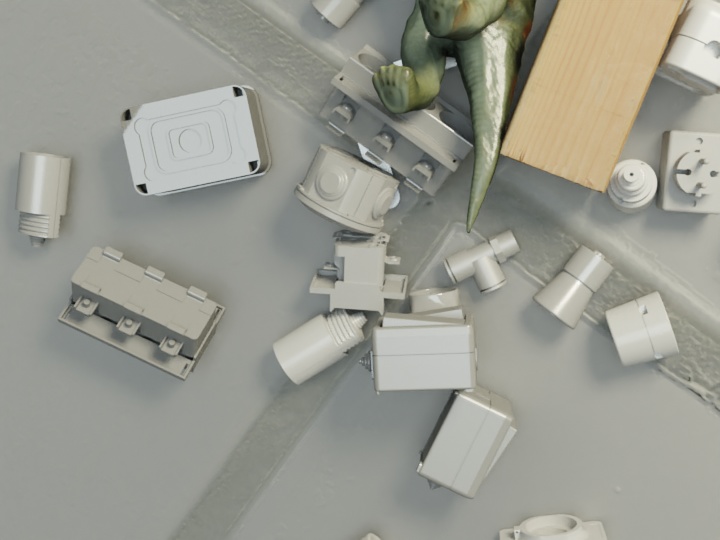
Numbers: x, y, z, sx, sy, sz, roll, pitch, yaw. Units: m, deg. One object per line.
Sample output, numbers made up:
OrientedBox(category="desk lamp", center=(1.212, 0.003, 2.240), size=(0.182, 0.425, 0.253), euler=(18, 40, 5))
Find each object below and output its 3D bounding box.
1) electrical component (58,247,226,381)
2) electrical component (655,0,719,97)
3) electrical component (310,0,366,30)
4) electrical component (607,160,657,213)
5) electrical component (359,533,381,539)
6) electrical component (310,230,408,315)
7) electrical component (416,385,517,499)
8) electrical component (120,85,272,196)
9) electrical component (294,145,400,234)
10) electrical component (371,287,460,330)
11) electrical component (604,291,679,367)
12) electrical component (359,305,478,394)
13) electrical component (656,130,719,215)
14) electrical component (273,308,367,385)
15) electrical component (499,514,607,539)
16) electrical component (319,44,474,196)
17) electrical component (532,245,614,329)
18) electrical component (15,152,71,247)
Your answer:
OrientedBox(category="electrical component", center=(-0.187, 0.032, 0.931), size=(0.121, 0.063, 0.078), euler=(25, 58, 3))
OrientedBox(category="electrical component", center=(0.272, -0.176, 0.850), size=(0.054, 0.095, 0.059), euler=(26, 98, 2))
OrientedBox(category="electrical component", center=(-0.010, -0.235, 0.901), size=(0.044, 0.044, 0.065), euler=(43, 103, 0))
OrientedBox(category="electrical component", center=(0.222, -0.071, 0.880), size=(0.040, 0.078, 0.040), euler=(-2, 83, 14))
OrientedBox(category="electrical component", center=(0.006, 0.266, 0.949), size=(0.047, 0.055, 0.055), euler=(-41, 91, 5))
OrientedBox(category="electrical component", center=(0.000, 0.000, 0.918), size=(0.081, 0.042, 0.063), euler=(3, 111, 5))
OrientedBox(category="electrical component", center=(0.090, 0.151, 0.923), size=(0.061, 0.061, 0.096), euler=(26, 98, 2))
OrientedBox(category="electrical component", center=(-0.138, -0.110, 0.919), size=(0.113, 0.057, 0.078), euler=(-11, 95, 7))
OrientedBox(category="electrical component", center=(-0.010, -0.067, 0.898), size=(0.080, 0.080, 0.051), euler=(26, 102, 2))
OrientedBox(category="electrical component", center=(0.050, 0.058, 0.926), size=(0.079, 0.043, 0.077), euler=(-7, 96, 7))
OrientedBox(category="electrical component", center=(0.235, 0.051, 0.901), size=(0.047, 0.055, 0.055), euler=(-19, 94, 11))
OrientedBox(category="electrical component", center=(0.046, 0.063, 0.872), size=(0.096, 0.062, 0.061), euler=(-2, 96, 7))
OrientedBox(category="electrical component", center=(0.272, -0.079, 0.871), size=(0.047, 0.077, 0.065), euler=(5, 97, 6))
OrientedBox(category="electrical component", center=(-0.030, 0.061, 0.934), size=(0.081, 0.043, 0.043), euler=(-32, 92, 8))
OrientedBox(category="electrical component", center=(0.168, 0.247, 0.932), size=(0.089, 0.050, 0.055), euler=(-7, 96, 7))
OrientedBox(category="electrical component", center=(0.033, -0.122, 0.893), size=(0.121, 0.078, 0.063), euler=(36, 121, 1))
OrientedBox(category="electrical component", center=(0.183, 0.012, 0.909), size=(0.044, 0.044, 0.065), euler=(37, 94, 1))
OrientedBox(category="electrical component", center=(-0.281, -0.061, 0.946), size=(0.043, 0.043, 0.081), euler=(8, 97, 5))
